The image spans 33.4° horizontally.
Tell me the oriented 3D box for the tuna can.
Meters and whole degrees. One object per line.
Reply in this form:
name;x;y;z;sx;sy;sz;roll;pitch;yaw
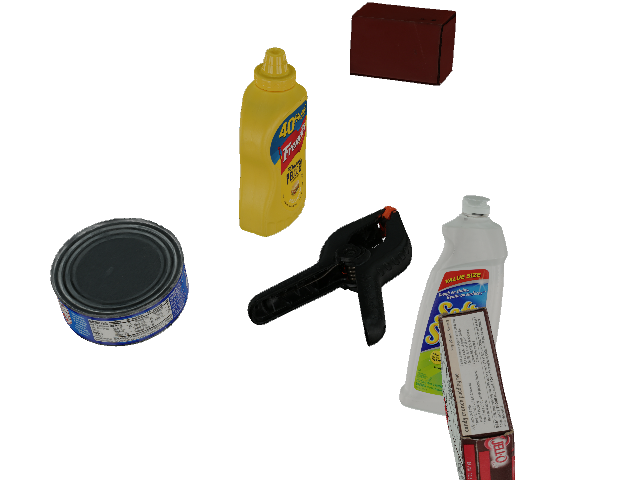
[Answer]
tuna can;-0.129;0.027;0.695;0.086;0.086;0.034;0;-44;4

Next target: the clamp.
clamp;0.033;0.029;0.887;0.120;0.039;0.171;20;46;32

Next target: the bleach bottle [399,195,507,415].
bleach bottle;0.155;0.073;1.220;0.103;0.251;0.068;9;14;16

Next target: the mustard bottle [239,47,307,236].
mustard bottle;-0.047;-0.105;1.076;0.058;0.192;0.096;19;40;21

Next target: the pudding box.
pudding box;0.107;0.116;0.729;0.039;0.090;0.113;-8;42;1

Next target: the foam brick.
foam brick;0.068;-0.162;0.880;0.078;0.051;0.053;10;27;17
